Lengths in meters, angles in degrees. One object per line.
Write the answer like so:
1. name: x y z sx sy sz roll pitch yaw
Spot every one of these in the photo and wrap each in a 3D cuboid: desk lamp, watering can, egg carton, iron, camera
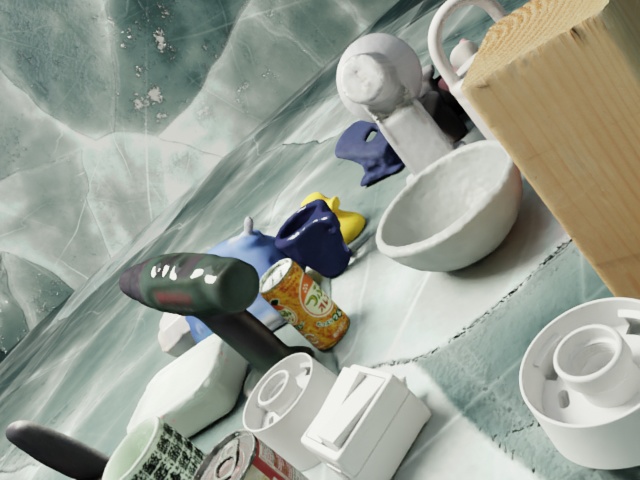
1. desk lamp: 0.106 -0.166 0.754 0.118 0.214 0.203 -36 20 20
2. watering can: 0.195 -0.192 0.660 0.101 0.194 0.172 -46 19 -8
3. egg carton: -0.211 0.130 0.984 0.150 0.069 0.107 -43 19 1
4. iron: -0.135 0.073 0.843 0.258 0.142 0.118 -34 21 26
5. camera: 0.190 -0.221 0.877 0.136 0.101 0.143 -34 21 26

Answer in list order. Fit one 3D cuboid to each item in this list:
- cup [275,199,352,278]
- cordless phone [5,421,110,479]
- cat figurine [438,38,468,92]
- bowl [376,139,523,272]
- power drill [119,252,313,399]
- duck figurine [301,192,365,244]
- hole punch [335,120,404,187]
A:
1. cup: 0.007 0.003 0.778 0.117 0.095 0.092 -15 34 54
2. cordless phone: -0.296 0.270 0.681 0.147 0.185 0.094 -28 25 38
3. cat figurine: 0.229 -0.223 0.777 0.067 0.118 0.127 -53 21 -25
4. bowl: 0.143 -0.022 0.591 0.167 0.075 0.167 -38 20 17
5. power drill: -0.118 0.094 0.662 0.229 0.209 0.076 -19 31 50
6. duck figurine: 0.006 -0.033 0.870 0.104 0.086 0.077 -23 28 46
7. hole punch: 0.094 -0.161 0.957 0.100 0.091 0.109 -23 28 46
